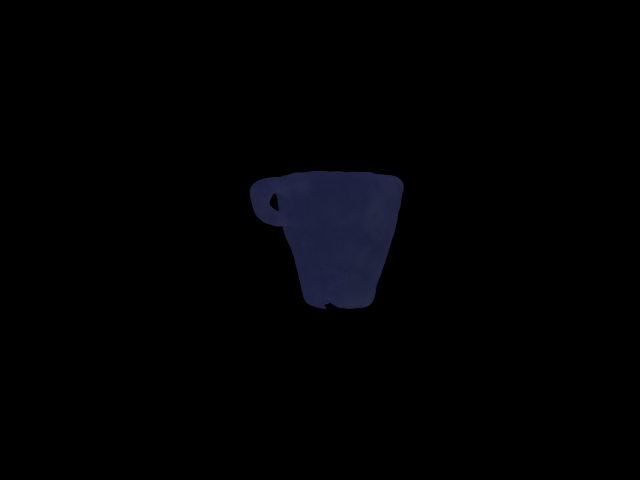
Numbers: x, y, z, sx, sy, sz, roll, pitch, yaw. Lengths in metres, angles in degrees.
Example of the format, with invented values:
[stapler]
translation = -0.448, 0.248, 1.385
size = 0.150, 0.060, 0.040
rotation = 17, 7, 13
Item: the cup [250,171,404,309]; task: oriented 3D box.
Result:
[cup]
translation = 0.004, 0.001, 0.400
size = 0.118, 0.095, 0.091
rotation = -2, 3, -40
